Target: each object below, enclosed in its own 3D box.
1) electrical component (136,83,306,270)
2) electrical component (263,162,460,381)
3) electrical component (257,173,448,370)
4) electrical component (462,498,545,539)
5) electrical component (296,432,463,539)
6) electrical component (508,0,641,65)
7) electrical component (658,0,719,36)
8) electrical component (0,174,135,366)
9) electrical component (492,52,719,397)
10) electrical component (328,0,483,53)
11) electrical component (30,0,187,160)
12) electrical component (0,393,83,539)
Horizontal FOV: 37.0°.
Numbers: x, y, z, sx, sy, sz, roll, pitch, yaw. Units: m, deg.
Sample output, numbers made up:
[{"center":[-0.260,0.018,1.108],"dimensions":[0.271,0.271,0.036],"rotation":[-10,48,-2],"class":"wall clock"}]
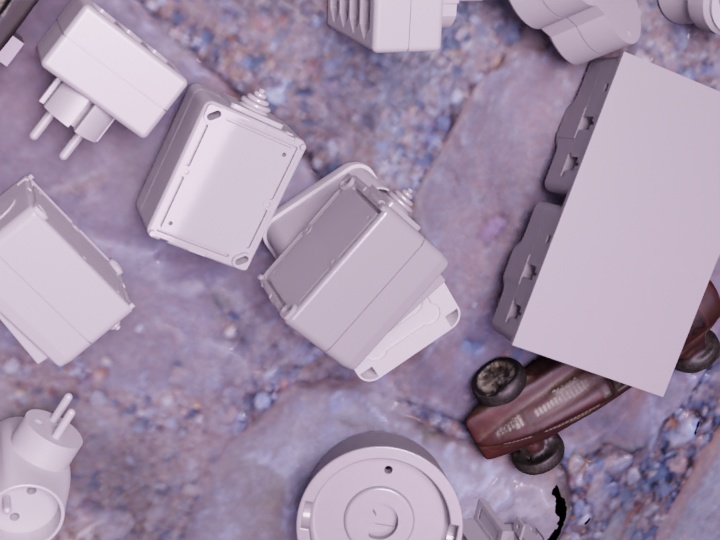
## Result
[{"center":[-0.077,-0.060,0.602],"dimensions":[0.062,0.061,0.096],"rotation":[21,103,-26],"class":"electrical component"},{"center":[0.000,0.000,0.658],"dimensions":[0.078,0.057,0.113],"rotation":[-34,119,-4],"class":"electrical component"},{"center":[0.002,-0.002,0.587],"dimensions":[0.061,0.061,0.096],"rotation":[39,95,-29],"class":"electrical component"},{"center":[0.101,0.214,0.794],"dimensions":[0.064,0.042,0.081],"rotation":[4,111,-20],"class":"electrical component"},{"center":[0.012,0.161,0.723],"dimensions":[0.108,0.060,0.108],"rotation":[0,99,-1],"class":"electrical component"},{"center":[0.122,-0.172,0.601],"dimensions":[0.138,0.074,0.052],"rotation":[27,57,-42],"class":"electrical component"},{"center":[0.219,-0.171,0.667],"dimensions":[0.045,0.055,0.045],"rotation":[-7,114,-17],"class":"electrical component"},{"center":[-0.173,0.007,0.595],"dimensions":[0.061,0.061,0.096],"rotation":[-39,119,-1],"class":"electrical component"},{"center":[0.167,-0.029,0.681],"dimensions":[0.105,0.060,0.186],"rotation":[19,94,-12],"class":"electrical component"},{"center":[0.030,-0.151,0.590],"dimensions":[0.076,0.083,0.047],"rotation":[-5,113,-18],"class":"electrical component"},{"center":[-0.144,-0.094,0.571],"dimensions":[0.066,0.047,0.076],"rotation":[36,96,-29],"class":"electrical component"},{"center":[-0.187,0.108,0.623],"dimensions":[0.043,0.077,0.079],"rotation":[29,100,-28],"class":"electrical component"}]
